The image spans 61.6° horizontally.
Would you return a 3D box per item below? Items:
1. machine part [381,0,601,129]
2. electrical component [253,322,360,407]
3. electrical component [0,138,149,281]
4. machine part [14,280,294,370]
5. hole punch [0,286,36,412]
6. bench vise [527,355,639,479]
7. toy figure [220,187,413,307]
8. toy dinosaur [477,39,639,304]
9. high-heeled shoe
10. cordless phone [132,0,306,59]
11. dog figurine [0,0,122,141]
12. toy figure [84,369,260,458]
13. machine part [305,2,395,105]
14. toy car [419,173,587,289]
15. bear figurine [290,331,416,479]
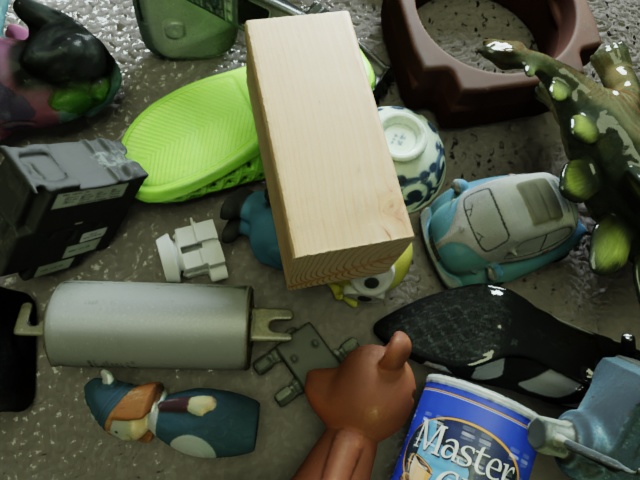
[{"bbox_3d":[0.178,-0.231,0.590,0.201,0.087,0.201,-11,72,-7],"label":"machine part"},{"bbox_3d":[-0.011,0.110,0.503,0.094,0.021,0.063,-33,77,-12],"label":"electrical component"},{"bbox_3d":[-0.234,-0.024,0.474,0.058,0.115,0.134,49,119,13],"label":"electrical component"},{"bbox_3d":[-0.145,0.076,0.477,0.243,0.079,0.079,2,72,-4],"label":"machine part"},{"bbox_3d":[-0.311,0.093,0.447,0.092,0.115,0.142,-6,72,3],"label":"hole punch"},{"bbox_3d":[0.245,0.217,0.392,0.223,0.129,0.240,14,92,-17],"label":"bench vise"},{"bbox_3d":[-0.001,-0.004,0.510,0.180,0.082,0.089,22,74,6],"label":"toy figure"},{"bbox_3d":[0.315,-0.019,0.492,0.471,0.105,0.198,35,52,-14],"label":"toy dinosaur"},{"bbox_3d":[0.185,0.114,0.508,0.249,0.145,0.086,2,55,27],"label":"high-heeled shoe"},{"bbox_3d":[-0.092,-0.221,0.538,0.184,0.146,0.089,32,64,7],"label":"cordless phone"},{"bbox_3d":[-0.323,-0.122,0.518,0.192,0.108,0.219,25,77,2],"label":"dog figurine"},{"bbox_3d":[-0.129,0.148,0.458,0.155,0.058,0.064,8,109,0],"label":"toy figure"},{"bbox_3d":[0.024,-0.208,0.599,0.139,0.039,0.084,42,70,11],"label":"machine part"},{"bbox_3d":[0.186,-0.016,0.514,0.162,0.103,0.109,-14,75,-6],"label":"toy car"},{"bbox_3d":[0.001,0.164,0.438,0.132,0.120,0.196,15,69,8],"label":"bear figurine"}]
